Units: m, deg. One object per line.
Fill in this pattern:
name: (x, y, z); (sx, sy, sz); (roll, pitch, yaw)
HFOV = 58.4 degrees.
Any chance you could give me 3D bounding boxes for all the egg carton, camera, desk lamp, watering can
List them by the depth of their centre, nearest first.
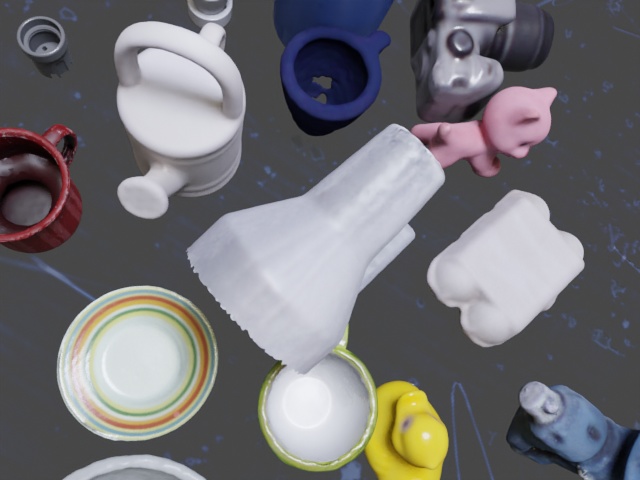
desk lamp: (0.004, 0.002, 0.451); (0.203, 0.213, 0.118); (-43, 88, -16)
watering can: (-0.110, -0.101, 0.462); (0.101, 0.194, 0.173); (-3, 78, -11)
egg carton: (0.179, 0.027, 0.553); (0.150, 0.069, 0.107); (-40, 87, -16)
camera: (0.171, -0.202, 0.587); (0.137, 0.100, 0.143); (2, 77, -10)

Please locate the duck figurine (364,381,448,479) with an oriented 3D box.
duck figurine: (0.082, 0.175, 0.493); (0.077, 0.086, 0.104); (-6, 79, -12)

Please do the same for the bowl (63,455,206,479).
bowl: (-0.144, 0.248, 0.439); (0.167, 0.074, 0.167); (2, 77, -10)

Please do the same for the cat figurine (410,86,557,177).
cat figurine: (0.164, -0.108, 0.556); (0.128, 0.117, 0.067); (-9, 79, -12)

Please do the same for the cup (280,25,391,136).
cup: (0.013, -0.148, 0.548); (0.118, 0.095, 0.091); (-40, 87, -16)

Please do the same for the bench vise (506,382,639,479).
bench vise: (0.261, 0.190, 0.454); (0.207, 0.219, 0.121); (15, 75, -7)
